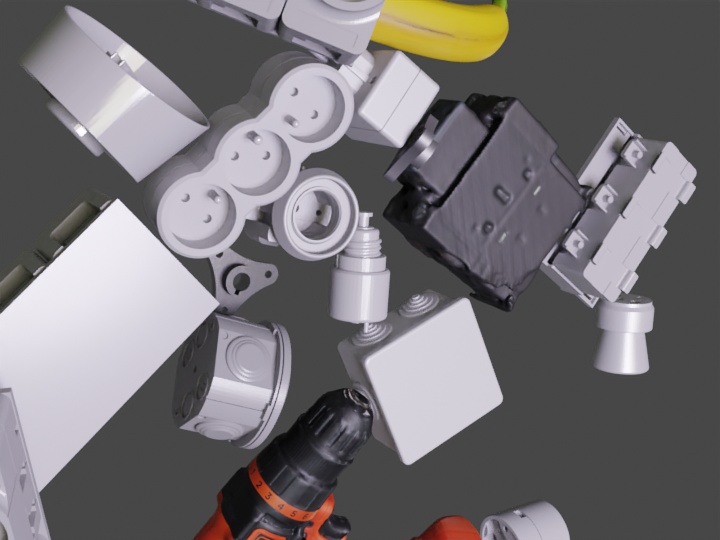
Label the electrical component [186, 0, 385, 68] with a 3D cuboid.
[{"bbox_3d":[-0.054,-0.185,0.599,0.150,0.062,0.089,21,91,-8],"label":"electrical component"}]

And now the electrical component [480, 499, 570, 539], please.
[{"bbox_3d":[0.128,0.207,0.826,0.047,0.055,0.055,-14,108,-30],"label":"electrical component"}]

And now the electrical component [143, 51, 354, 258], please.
[{"bbox_3d":[-0.071,-0.073,0.637,0.138,0.074,0.052,-44,122,-1],"label":"electrical component"}]

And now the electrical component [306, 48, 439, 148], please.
[{"bbox_3d":[-0.004,-0.119,0.671,0.077,0.066,0.047,36,83,-30],"label":"electrical component"}]

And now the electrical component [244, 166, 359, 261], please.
[{"bbox_3d":[-0.037,-0.038,0.676,0.078,0.057,0.058,11,96,-31],"label":"electrical component"}]

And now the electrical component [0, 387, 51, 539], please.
[{"bbox_3d":[-0.223,0.161,0.570,0.105,0.060,0.186,-6,120,-5],"label":"electrical component"}]

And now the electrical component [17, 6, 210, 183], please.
[{"bbox_3d":[-0.134,-0.097,0.587,0.064,0.099,0.099,-45,119,-6],"label":"electrical component"}]

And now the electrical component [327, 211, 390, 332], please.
[{"bbox_3d":[0.000,0.000,0.715,0.040,0.040,0.078,-2,102,-29],"label":"electrical component"}]

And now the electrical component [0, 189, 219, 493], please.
[{"bbox_3d":[-0.171,0.038,0.615,0.150,0.062,0.089,-47,119,-12],"label":"electrical component"}]

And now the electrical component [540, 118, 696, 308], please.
[{"bbox_3d":[0.190,-0.040,0.799,0.079,0.063,0.121,39,81,-30],"label":"electrical component"}]

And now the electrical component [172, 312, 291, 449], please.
[{"bbox_3d":[-0.079,0.067,0.664,0.051,0.080,0.080,17,93,-26],"label":"electrical component"}]

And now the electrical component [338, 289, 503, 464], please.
[{"bbox_3d":[0.041,0.071,0.749,0.100,0.048,0.099,-30,114,-21],"label":"electrical component"}]

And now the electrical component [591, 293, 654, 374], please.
[{"bbox_3d":[0.205,0.049,0.839,0.045,0.045,0.055,-4,103,-29],"label":"electrical component"}]
